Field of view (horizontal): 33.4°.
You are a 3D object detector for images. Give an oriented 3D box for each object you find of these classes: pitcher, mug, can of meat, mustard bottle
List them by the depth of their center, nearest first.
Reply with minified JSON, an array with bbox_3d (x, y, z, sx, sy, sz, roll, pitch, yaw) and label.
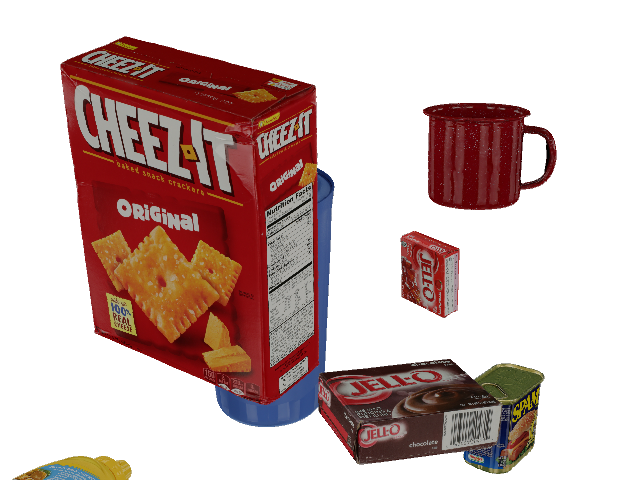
[{"bbox_3d":[-0.218,0.218,0.853,0.096,0.058,0.191,7,15,28],"label":"mustard bottle"},{"bbox_3d":[0.148,-0.074,0.939,0.117,0.081,0.093,3,16,13],"label":"mug"},{"bbox_3d":[-0.054,0.057,1.013,0.149,0.243,0.145,-19,31,-34],"label":"pitcher"},{"bbox_3d":[0.191,0.186,1.120,0.058,0.084,0.101,12,18,32],"label":"can of meat"}]

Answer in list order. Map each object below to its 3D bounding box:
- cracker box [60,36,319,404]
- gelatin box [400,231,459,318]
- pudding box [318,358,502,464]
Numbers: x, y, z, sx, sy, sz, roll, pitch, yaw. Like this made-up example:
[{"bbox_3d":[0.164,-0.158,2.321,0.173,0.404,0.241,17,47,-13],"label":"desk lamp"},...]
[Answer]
[{"bbox_3d":[-0.086,-0.012,0.717,0.164,0.214,0.072,19,36,30],"label":"cracker box"},{"bbox_3d":[0.133,0.041,1.308,0.030,0.089,0.073,-24,35,-35],"label":"gelatin box"},{"bbox_3d":[0.064,0.124,0.787,0.113,0.039,0.090,-2,17,-18],"label":"pudding box"}]
